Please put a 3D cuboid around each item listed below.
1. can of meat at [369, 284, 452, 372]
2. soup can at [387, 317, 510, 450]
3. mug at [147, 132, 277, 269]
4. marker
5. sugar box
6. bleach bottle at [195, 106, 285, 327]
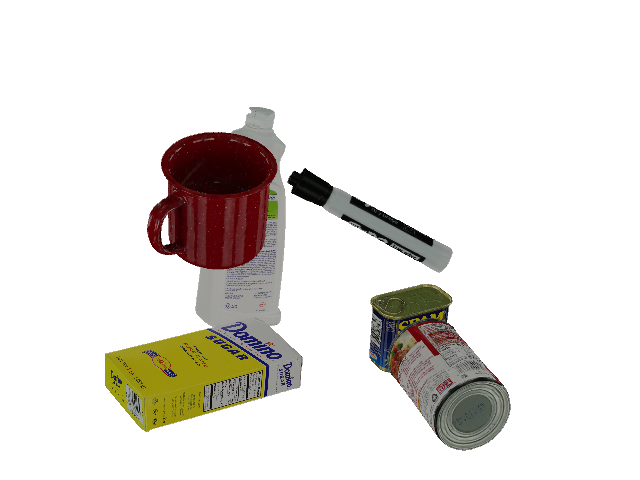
[{"bbox_3d":[0.111,0.111,1.340,0.101,0.084,0.058,-12,30,-27],"label":"can of meat"},{"bbox_3d":[0.105,0.117,0.884,0.068,0.068,0.102,0,24,-20],"label":"soup can"},{"bbox_3d":[-0.092,-0.025,0.872,0.093,0.081,0.117,32,45,29],"label":"mug"},{"bbox_3d":[0.033,-0.014,0.713,0.121,0.020,0.020,28,-6,-10],"label":"marker"},{"bbox_3d":[-0.116,0.129,1.065,0.175,0.048,0.093,-15,32,-31],"label":"sugar box"},{"bbox_3d":[-0.079,-0.026,1.219,0.102,0.251,0.068,-1,20,-33],"label":"bleach bottle"}]
